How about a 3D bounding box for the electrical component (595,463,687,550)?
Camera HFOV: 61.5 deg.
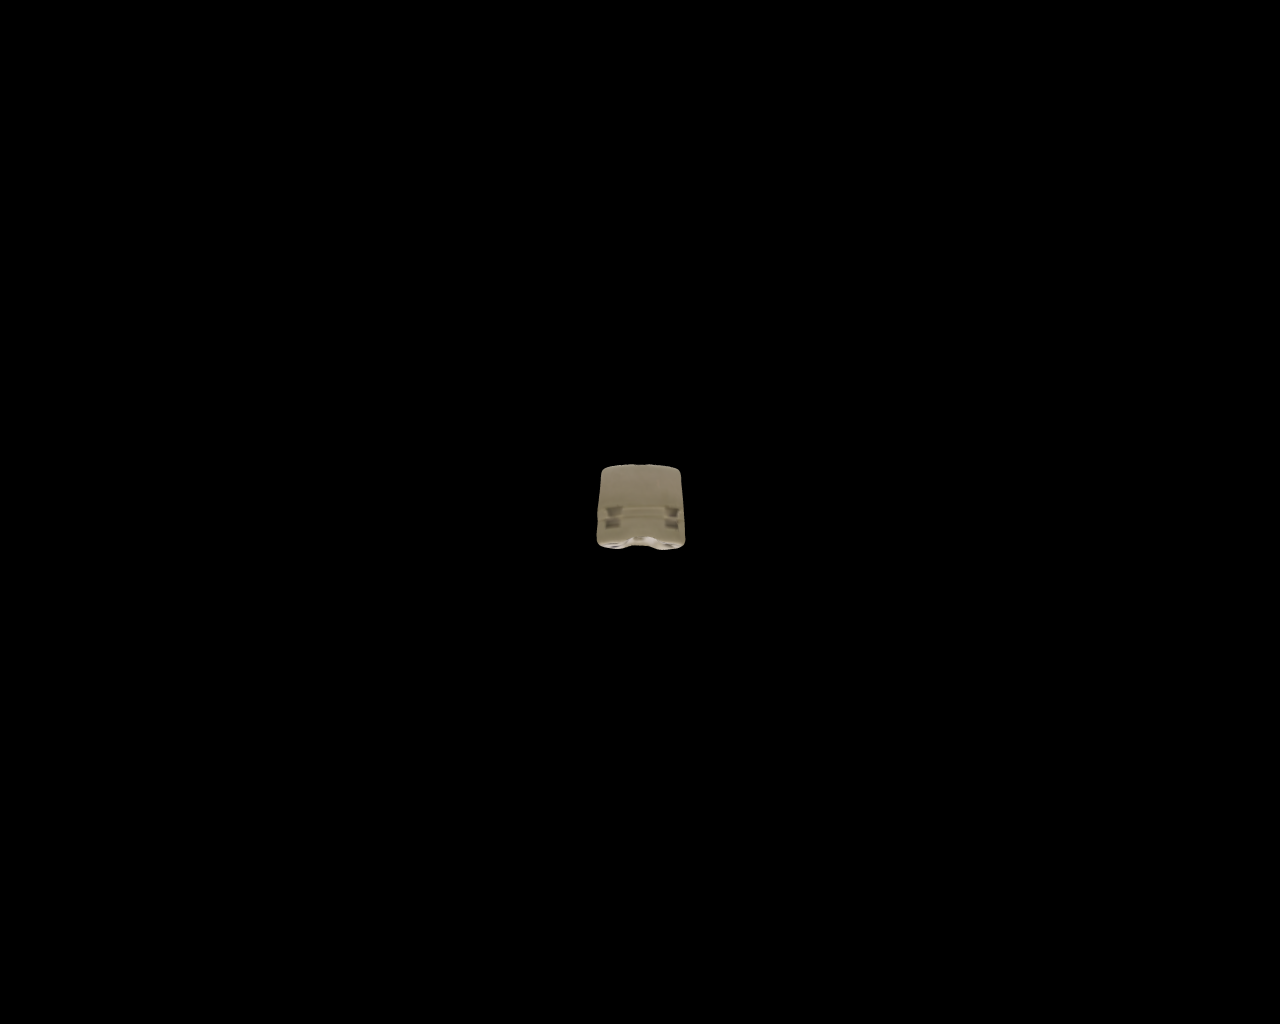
[{"bbox_3d":[0.001,-0.003,0.650,0.055,0.047,0.055,0,-7,0],"label":"electrical component"}]
